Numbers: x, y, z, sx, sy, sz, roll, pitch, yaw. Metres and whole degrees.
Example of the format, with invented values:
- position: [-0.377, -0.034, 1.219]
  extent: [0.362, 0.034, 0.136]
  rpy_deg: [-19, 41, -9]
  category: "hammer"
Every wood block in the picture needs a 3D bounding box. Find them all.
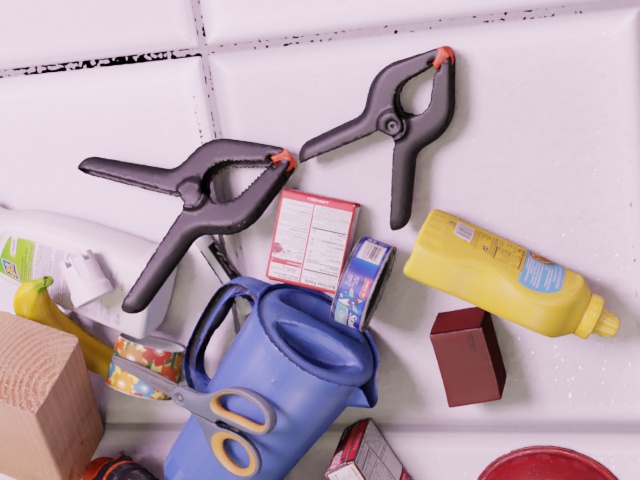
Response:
- position: [-0.289, 0.172, 1.089]
  extent: [0.091, 0.090, 0.206]
  rpy_deg: [17, 146, 10]
  category: "wood block"

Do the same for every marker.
- position: [-0.103, 0.022, 1.067]
  extent: [0.020, 0.020, 0.121]
  rpy_deg: [-29, 99, 24]
  category: "marker"

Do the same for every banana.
- position: [-0.257, 0.094, 1.085]
  extent: [0.070, 0.037, 0.197]
  rpy_deg: [13, 153, 29]
  category: "banana"

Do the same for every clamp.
- position: [-0.120, -0.029, 1.014]
  extent: [0.210, 0.036, 0.164]
  rpy_deg: [-16, 75, 8]
  category: "clamp"
- position: [0.073, -0.094, 0.961]
  extent: [0.120, 0.039, 0.172]
  rpy_deg: [42, 115, -3]
  category: "clamp"

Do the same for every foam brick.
- position: [0.141, 0.110, 1.008]
  extent: [0.053, 0.051, 0.078]
  rpy_deg: [-10, 106, 19]
  category: "foam brick"

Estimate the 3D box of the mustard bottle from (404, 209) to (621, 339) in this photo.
- position: [0.174, 0.039, 0.947]
  extent: [0.191, 0.096, 0.058]
  rpy_deg: [24, 114, 7]
  category: "mustard bottle"

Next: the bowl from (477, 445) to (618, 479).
- position: [0.223, 0.285, 1.045]
  extent: [0.162, 0.055, 0.162]
  rpy_deg: [6, 111, 15]
  category: "bowl"

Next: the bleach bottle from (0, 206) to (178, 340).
- position: [-0.273, 0.012, 1.092]
  extent: [0.251, 0.068, 0.103]
  rpy_deg: [21, 117, 11]
  category: "bleach bottle"

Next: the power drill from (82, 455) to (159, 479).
- position: [-0.170, 0.312, 1.130]
  extent: [0.187, 0.057, 0.185]
  rpy_deg: [59, 156, -11]
  category: "power drill"

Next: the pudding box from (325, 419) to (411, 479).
- position: [0.056, 0.247, 1.062]
  extent: [0.039, 0.090, 0.113]
  rpy_deg: [-31, 99, 22]
  category: "pudding box"

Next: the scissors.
- position: [-0.122, 0.168, 1.011]
  extent: [0.202, 0.016, 0.096]
  rpy_deg: [5, 105, 36]
  category: "scissors"

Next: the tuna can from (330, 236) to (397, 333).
- position: [0.041, 0.041, 0.994]
  extent: [0.034, 0.086, 0.086]
  rpy_deg: [21, 114, 10]
  category: "tuna can"

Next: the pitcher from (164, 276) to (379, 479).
- position: [-0.065, 0.162, 1.054]
  extent: [0.144, 0.149, 0.243]
  rpy_deg: [18, 122, -28]
  category: "pitcher"

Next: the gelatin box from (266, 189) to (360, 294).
- position: [-0.007, 0.001, 1.014]
  extent: [0.073, 0.030, 0.089]
  rpy_deg: [12, 96, 12]
  category: "gelatin box"
